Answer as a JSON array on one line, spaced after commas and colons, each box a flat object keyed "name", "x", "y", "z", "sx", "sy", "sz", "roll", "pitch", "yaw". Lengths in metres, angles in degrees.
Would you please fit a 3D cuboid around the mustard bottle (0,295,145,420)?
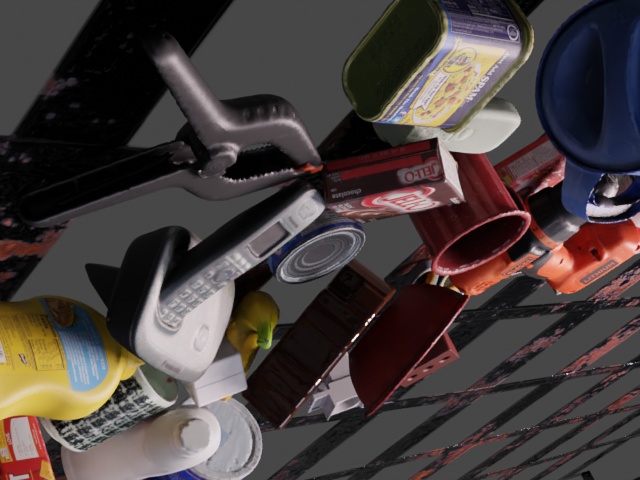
[{"name": "mustard bottle", "x": -0.203, "y": 0.086, "z": 0.786, "sx": 0.191, "sy": 0.096, "sz": 0.058, "roll": 4, "pitch": 141, "yaw": -50}]

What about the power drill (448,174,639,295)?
[{"name": "power drill", "x": 0.235, "y": -0.005, "z": 1.026, "sx": 0.185, "sy": 0.057, "sz": 0.187, "roll": -35, "pitch": 153, "yaw": 32}]

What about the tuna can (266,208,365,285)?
[{"name": "tuna can", "x": -0.006, "y": 0.001, "z": 0.892, "sx": 0.086, "sy": 0.034, "sz": 0.086, "roll": -22, "pitch": 156, "yaw": -11}]

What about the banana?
[{"name": "banana", "x": -0.069, "y": 0.091, "z": 0.976, "sx": 0.037, "sy": 0.069, "sz": 0.198, "roll": 24, "pitch": 154, "yaw": -4}]

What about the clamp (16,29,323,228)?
[{"name": "clamp", "x": -0.083, "y": -0.056, "z": 0.694, "sx": 0.165, "sy": 0.036, "sz": 0.209, "roll": -40, "pitch": 153, "yaw": 27}]

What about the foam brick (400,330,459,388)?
[{"name": "foam brick", "x": 0.116, "y": 0.130, "z": 1.255, "sx": 0.078, "sy": 0.051, "sz": 0.053, "roll": -31, "pitch": 155, "yaw": 9}]

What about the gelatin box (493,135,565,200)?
[{"name": "gelatin box", "x": 0.194, "y": -0.055, "z": 0.989, "sx": 0.073, "sy": 0.030, "sz": 0.089, "roll": -31, "pitch": 156, "yaw": 9}]

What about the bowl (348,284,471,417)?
[{"name": "bowl", "x": 0.077, "y": 0.096, "z": 1.052, "sx": 0.162, "sy": 0.055, "sz": 0.162, "roll": -50, "pitch": 175, "yaw": -6}]

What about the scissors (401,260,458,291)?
[{"name": "scissors", "x": 0.119, "y": 0.082, "z": 1.163, "sx": 0.096, "sy": 0.016, "sz": 0.202, "roll": -24, "pitch": 146, "yaw": -17}]

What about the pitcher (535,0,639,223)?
[{"name": "pitcher", "x": 0.278, "y": -0.100, "z": 0.861, "sx": 0.149, "sy": 0.145, "sz": 0.242, "roll": -25, "pitch": 164, "yaw": 33}]

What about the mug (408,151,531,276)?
[{"name": "mug", "x": 0.127, "y": -0.030, "z": 0.905, "sx": 0.117, "sy": 0.081, "sz": 0.093, "roll": -9, "pitch": 151, "yaw": -34}]

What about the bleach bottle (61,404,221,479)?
[{"name": "bleach bottle", "x": -0.160, "y": 0.189, "z": 0.975, "sx": 0.102, "sy": 0.068, "sz": 0.251, "roll": -16, "pitch": 174, "yaw": -28}]

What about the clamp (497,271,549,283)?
[{"name": "clamp", "x": 0.267, "y": 0.008, "z": 1.183, "sx": 0.171, "sy": 0.039, "sz": 0.120, "roll": 2, "pitch": 146, "yaw": -47}]

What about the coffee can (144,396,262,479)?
[{"name": "coffee can", "x": -0.138, "y": 0.242, "z": 1.159, "sx": 0.102, "sy": 0.103, "sz": 0.141, "roll": -7, "pitch": 149, "yaw": -38}]

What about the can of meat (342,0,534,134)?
[{"name": "can of meat", "x": 0.075, "y": -0.119, "z": 0.706, "sx": 0.083, "sy": 0.057, "sz": 0.102, "roll": -2, "pitch": 145, "yaw": -40}]

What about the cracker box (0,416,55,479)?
[{"name": "cracker box", "x": -0.288, "y": 0.216, "z": 0.877, "sx": 0.071, "sy": 0.164, "sz": 0.214, "roll": -3, "pitch": 147, "yaw": -38}]

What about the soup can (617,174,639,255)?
[{"name": "soup can", "x": 0.337, "y": -0.039, "z": 1.121, "sx": 0.068, "sy": 0.068, "sz": 0.102, "roll": -17, "pitch": 154, "yaw": -20}]

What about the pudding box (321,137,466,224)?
[{"name": "pudding box", "x": 0.057, "y": -0.043, "z": 0.808, "sx": 0.090, "sy": 0.039, "sz": 0.113, "roll": -11, "pitch": 174, "yaw": 14}]
